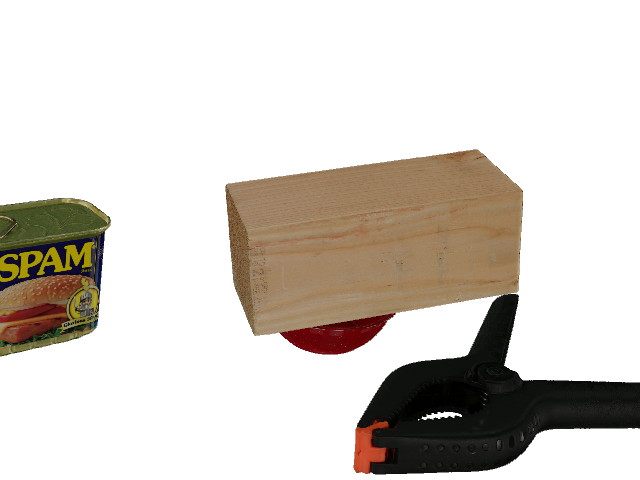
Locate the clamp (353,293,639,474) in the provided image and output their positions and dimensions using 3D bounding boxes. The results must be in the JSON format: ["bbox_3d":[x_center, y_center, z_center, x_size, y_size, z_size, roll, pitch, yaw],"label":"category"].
[{"bbox_3d":[0.100,0.088,0.641,0.209,0.036,0.165,-12,26,-28],"label":"clamp"}]

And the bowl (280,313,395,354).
[{"bbox_3d":[0.006,0.080,1.191,0.162,0.055,0.162,4,26,-2],"label":"bowl"}]

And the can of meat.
[{"bbox_3d":[-0.195,0.024,0.712,0.101,0.084,0.058,-10,29,-39],"label":"can of meat"}]

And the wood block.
[{"bbox_3d":[0.039,-0.001,0.813,0.206,0.090,0.091,-9,26,-12],"label":"wood block"}]
